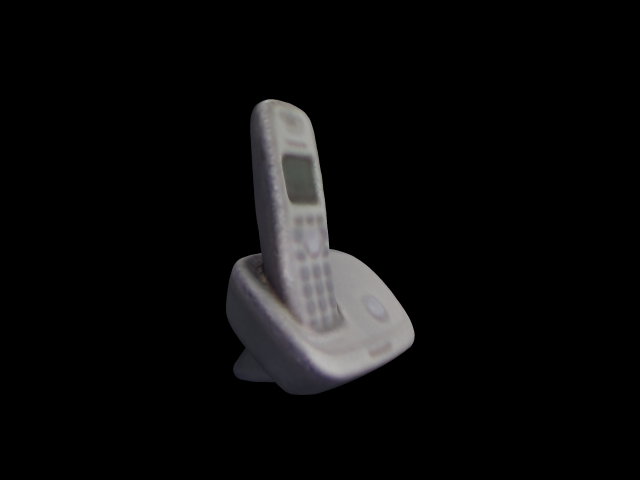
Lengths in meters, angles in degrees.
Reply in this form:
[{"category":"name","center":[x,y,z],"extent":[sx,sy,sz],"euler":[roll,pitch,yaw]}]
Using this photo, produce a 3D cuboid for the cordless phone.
[{"category":"cordless phone","center":[0.004,0.001,0.400],"extent":[0.093,0.185,0.148],"euler":[2,4,31]}]
